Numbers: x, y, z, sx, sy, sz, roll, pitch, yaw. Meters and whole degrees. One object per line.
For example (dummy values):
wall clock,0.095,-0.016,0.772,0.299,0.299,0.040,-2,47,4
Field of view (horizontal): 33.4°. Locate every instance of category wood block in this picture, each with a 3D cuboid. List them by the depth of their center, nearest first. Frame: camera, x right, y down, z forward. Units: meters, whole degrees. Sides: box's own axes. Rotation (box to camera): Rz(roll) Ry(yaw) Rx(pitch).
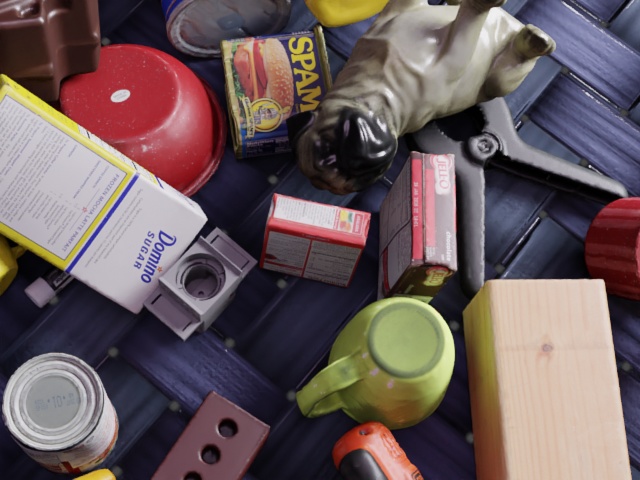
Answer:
wood block,0.163,0.140,0.771,0.090,0.090,0.206,0,70,-5

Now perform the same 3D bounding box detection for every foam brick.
foam brick,-0.078,0.157,0.760,0.053,0.051,0.078,31,70,6

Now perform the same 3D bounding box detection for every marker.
marker,-0.176,0.005,0.825,0.020,0.020,0.121,42,71,10

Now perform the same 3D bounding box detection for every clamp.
clamp,0.126,-0.060,0.870,0.164,0.036,0.210,-38,78,-18

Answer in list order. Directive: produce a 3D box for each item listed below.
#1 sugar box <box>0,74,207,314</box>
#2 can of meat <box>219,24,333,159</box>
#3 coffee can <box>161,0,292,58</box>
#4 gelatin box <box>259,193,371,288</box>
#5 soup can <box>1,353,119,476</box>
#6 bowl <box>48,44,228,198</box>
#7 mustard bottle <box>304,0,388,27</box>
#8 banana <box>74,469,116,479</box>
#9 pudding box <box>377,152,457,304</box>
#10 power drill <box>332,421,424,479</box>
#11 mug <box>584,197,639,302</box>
sugar box,-0.179,-0.031,0.770,0.176,0.048,0.093,35,95,-26
can of meat,-0.034,-0.119,0.866,0.084,0.057,0.102,-8,70,-6
coffee can,-0.090,-0.237,0.879,0.102,0.103,0.140,-12,71,-10
gelatin box,-0.005,0.001,0.806,0.073,0.089,0.030,12,66,-2
soup can,-0.177,0.122,0.737,0.068,0.102,0.068,2,70,-5
bowl,-0.153,-0.099,0.835,0.162,0.055,0.162,1,61,-3
mustard bottle,0.024,-0.265,0.904,0.096,0.058,0.191,-29,42,19
banana,-0.201,0.245,0.726,0.069,0.037,0.197,26,69,-26
pudding box,0.072,-0.003,0.802,0.039,0.114,0.090,6,70,-9
power drill,0.048,0.214,0.689,0.057,0.187,0.184,-39,78,16
mug,0.263,0.019,0.823,0.093,0.082,0.117,-29,102,-15
